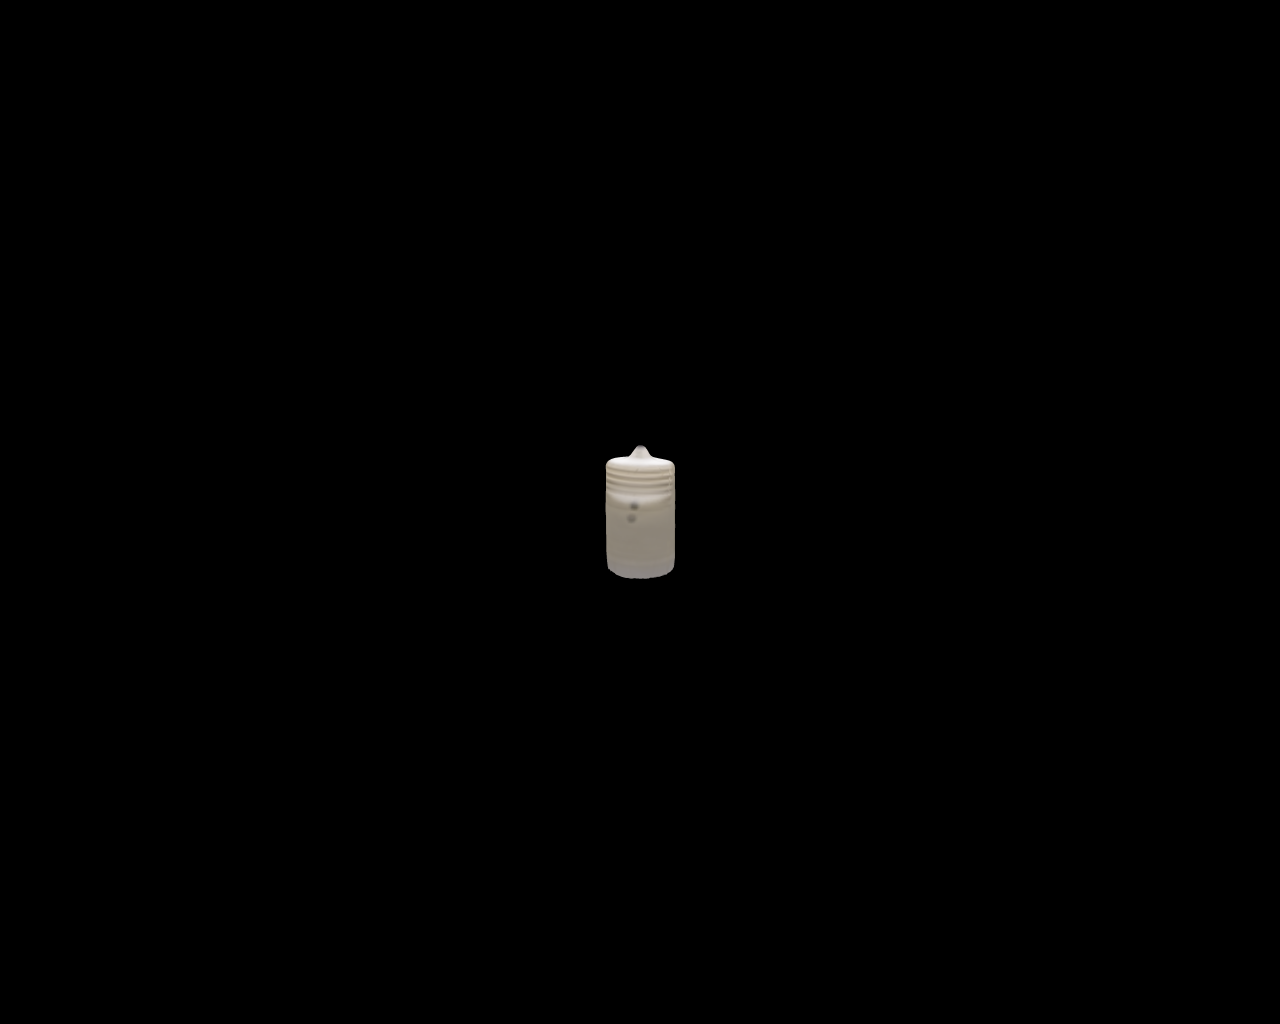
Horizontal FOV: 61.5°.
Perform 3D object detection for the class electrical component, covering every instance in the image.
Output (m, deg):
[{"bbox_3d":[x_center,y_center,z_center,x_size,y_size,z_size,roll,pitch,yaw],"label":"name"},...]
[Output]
[{"bbox_3d":[0.001,-0.003,0.650,0.043,0.080,0.043,0,16,0],"label":"electrical component"}]
